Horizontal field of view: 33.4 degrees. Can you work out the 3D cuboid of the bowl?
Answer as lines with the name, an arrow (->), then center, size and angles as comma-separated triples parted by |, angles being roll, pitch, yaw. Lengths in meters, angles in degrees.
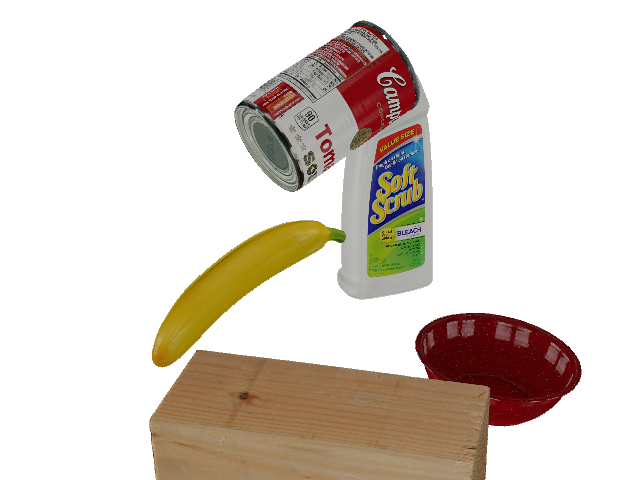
bowl -> 0.170, 0.133, 1.047 | 0.162, 0.055, 0.162 | 5, 26, -2

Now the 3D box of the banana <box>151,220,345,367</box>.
banana -> -0.066, 0.037, 0.890 | 0.197, 0.069, 0.037 | -33, 46, -3

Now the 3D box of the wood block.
wood block -> 0.003, 0.143, 0.708 | 0.206, 0.090, 0.090 | 6, 28, 15

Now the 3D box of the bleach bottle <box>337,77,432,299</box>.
bleach bottle -> 0.063, -0.070, 1.090 | 0.102, 0.251, 0.068 | -10, 22, -16

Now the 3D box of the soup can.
soup can -> 0.004, -0.086, 0.686 | 0.102, 0.068, 0.069 | -37, 13, -18
